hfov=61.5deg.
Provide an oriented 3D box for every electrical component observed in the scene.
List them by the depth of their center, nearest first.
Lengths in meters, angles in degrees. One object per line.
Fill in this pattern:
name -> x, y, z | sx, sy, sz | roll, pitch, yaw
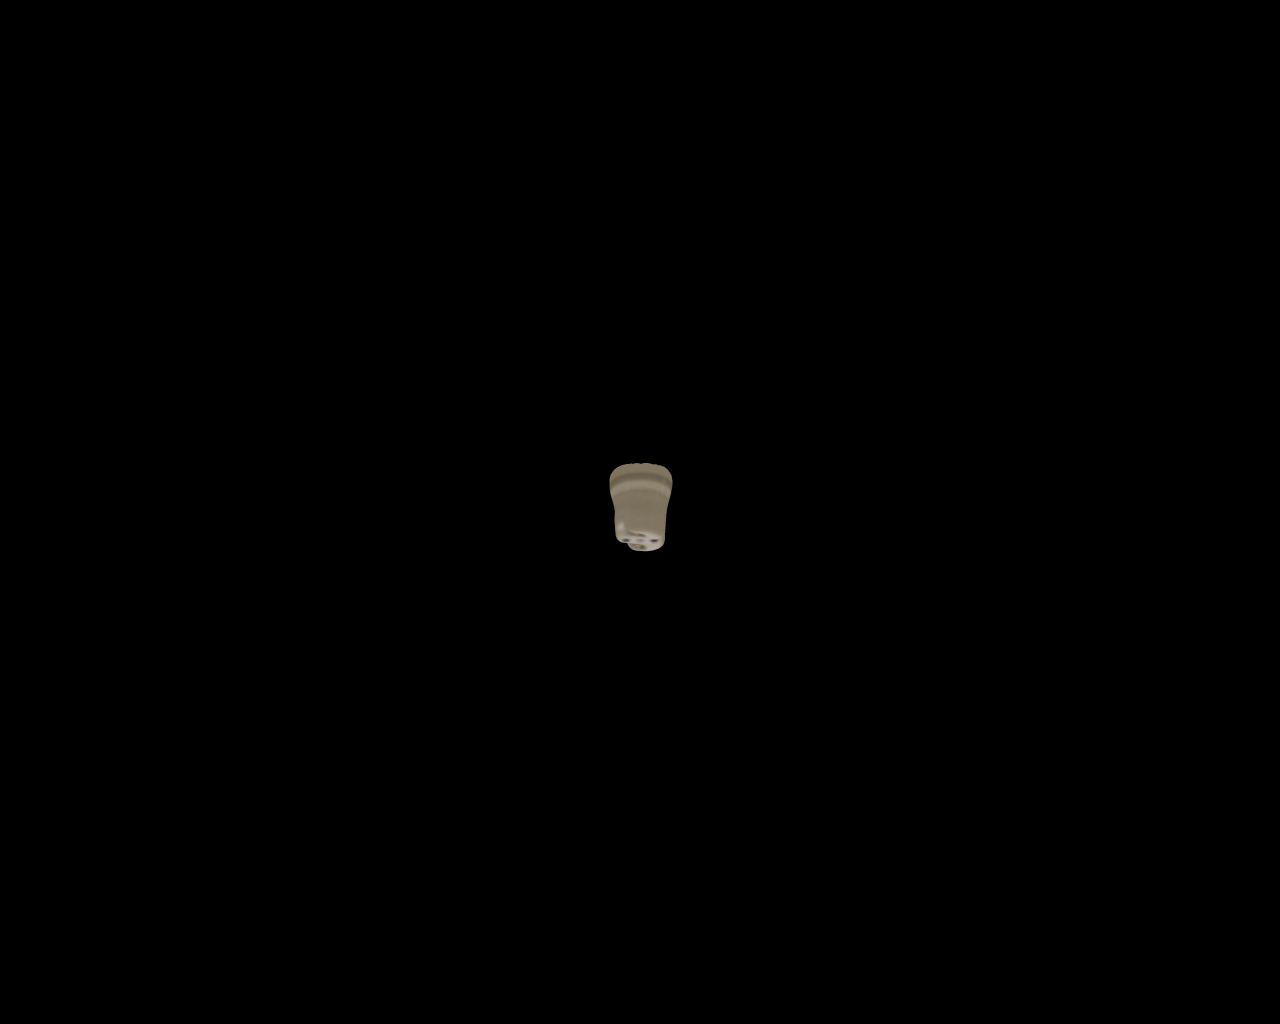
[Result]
electrical component -> 0.001, -0.003, 0.650 | 0.040, 0.046, 0.040 | 0, -25, 0
